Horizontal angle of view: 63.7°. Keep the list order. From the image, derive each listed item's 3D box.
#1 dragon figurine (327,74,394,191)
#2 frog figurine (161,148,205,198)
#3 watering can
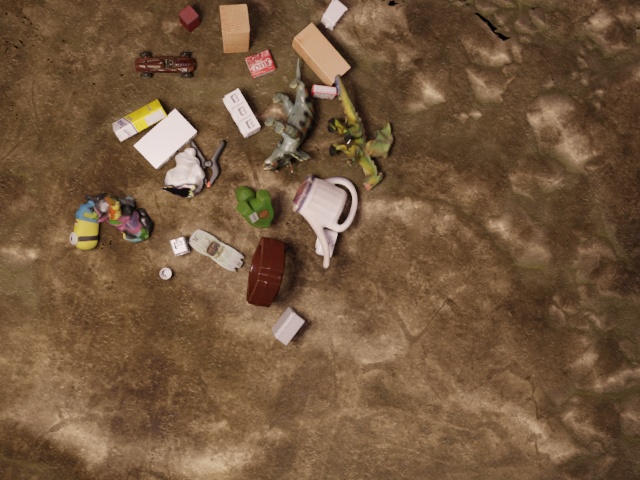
[{"bbox_3d":[0.160,-0.382,1.859,0.243,0.408,0.122,-5,7,-34],"label":"dragon figurine"},{"bbox_3d":[-0.461,-0.231,1.763,0.137,0.163,0.121,-9,-28,24],"label":"frog figurine"},{"bbox_3d":[0.005,-0.091,1.803,0.224,0.354,0.102,26,-26,-6],"label":"watering can"}]
